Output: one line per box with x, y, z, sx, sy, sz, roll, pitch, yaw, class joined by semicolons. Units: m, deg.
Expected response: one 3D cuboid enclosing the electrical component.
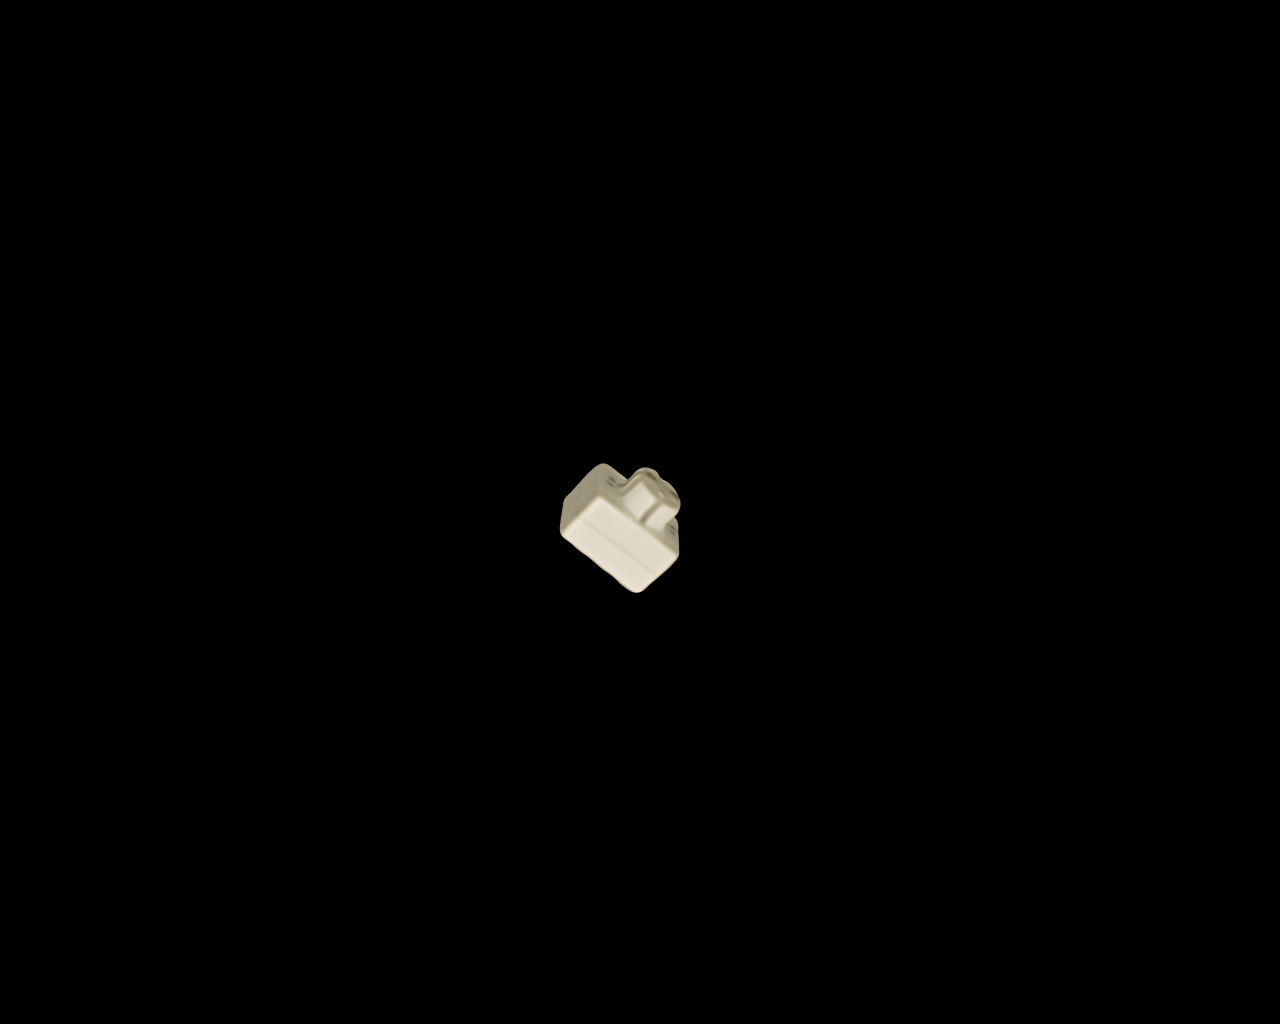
0.001;-0.003;0.650;0.065;0.076;0.047;38;22;-18;electrical component
